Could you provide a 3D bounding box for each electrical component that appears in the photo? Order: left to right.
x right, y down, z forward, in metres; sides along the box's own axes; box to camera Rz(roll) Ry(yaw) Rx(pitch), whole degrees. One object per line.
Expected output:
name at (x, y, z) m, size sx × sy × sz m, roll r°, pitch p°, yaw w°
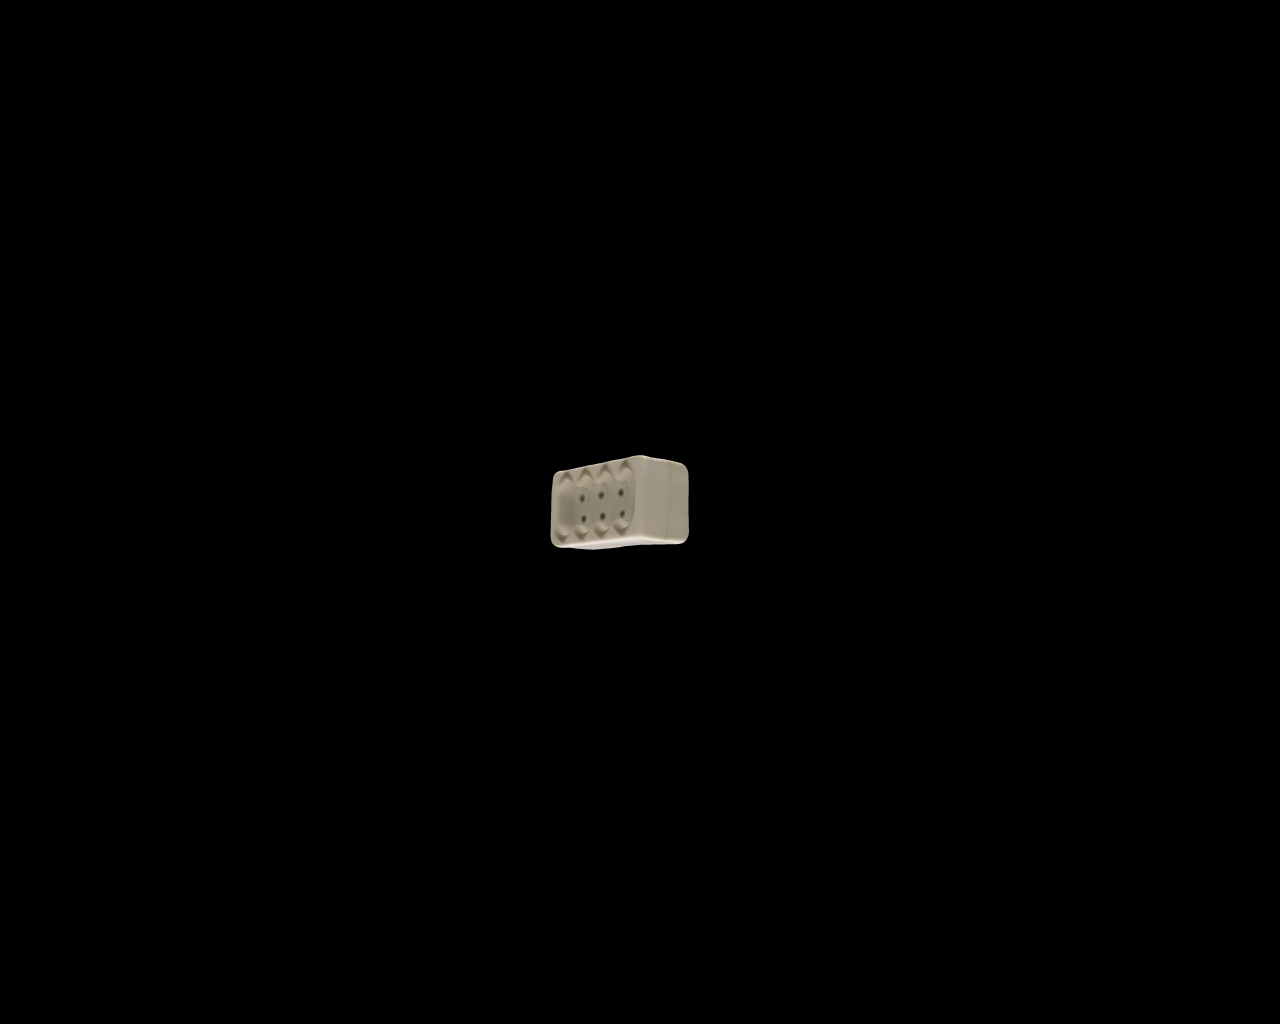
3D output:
electrical component at (0.001, -0.003, 0.650) m, size 0.076 × 0.047 × 0.083 m, roll 6°, pitch -9°, yaw -43°
